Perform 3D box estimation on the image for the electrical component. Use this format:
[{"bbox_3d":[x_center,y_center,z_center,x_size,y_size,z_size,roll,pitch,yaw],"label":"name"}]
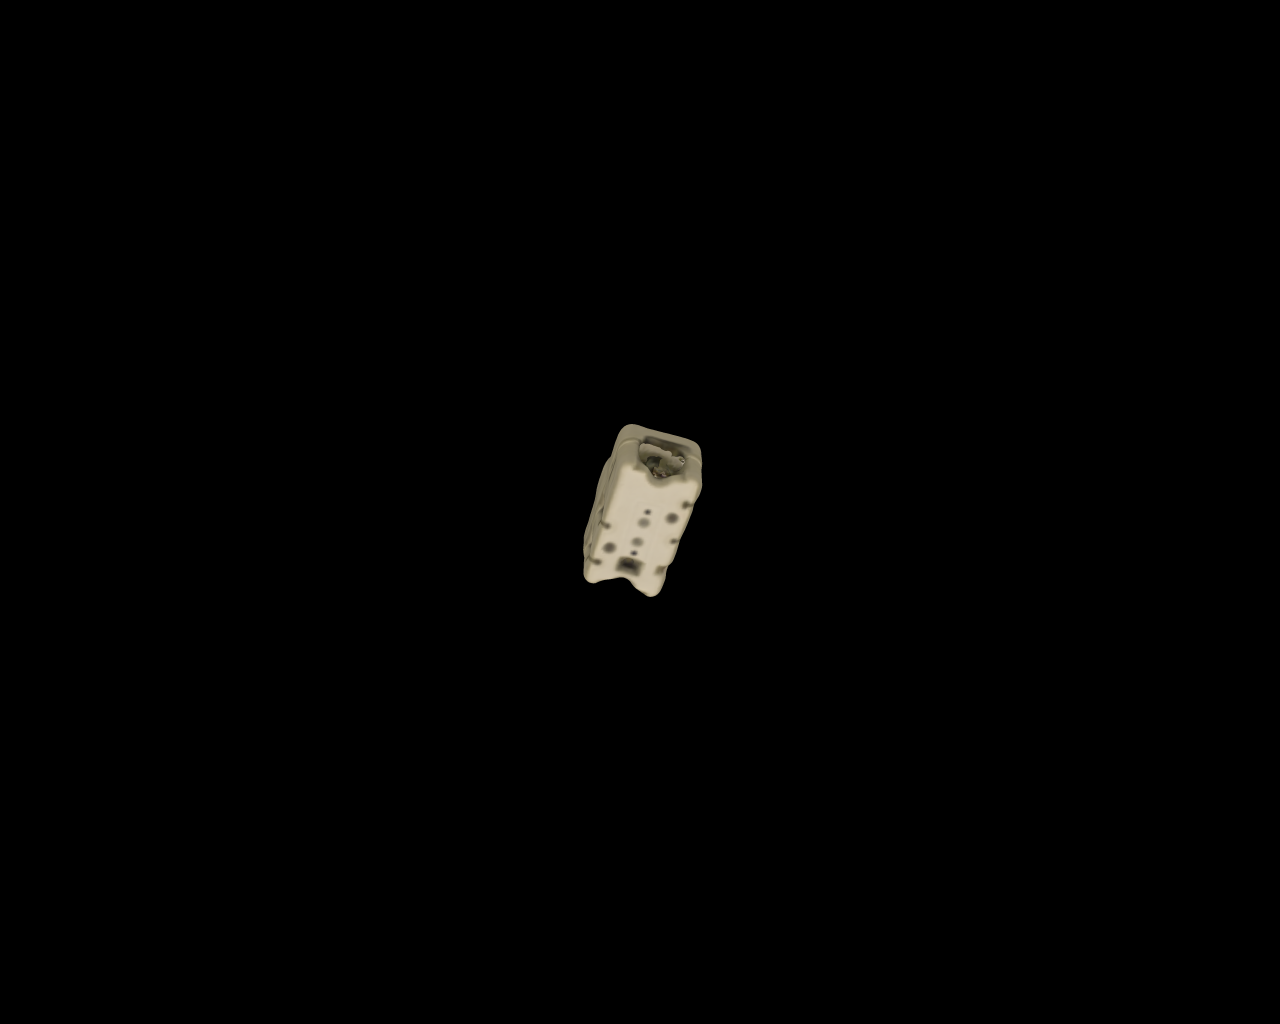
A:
[{"bbox_3d":[0.001,-0.003,0.650,0.050,0.089,0.056,15,32,-9],"label":"electrical component"}]
